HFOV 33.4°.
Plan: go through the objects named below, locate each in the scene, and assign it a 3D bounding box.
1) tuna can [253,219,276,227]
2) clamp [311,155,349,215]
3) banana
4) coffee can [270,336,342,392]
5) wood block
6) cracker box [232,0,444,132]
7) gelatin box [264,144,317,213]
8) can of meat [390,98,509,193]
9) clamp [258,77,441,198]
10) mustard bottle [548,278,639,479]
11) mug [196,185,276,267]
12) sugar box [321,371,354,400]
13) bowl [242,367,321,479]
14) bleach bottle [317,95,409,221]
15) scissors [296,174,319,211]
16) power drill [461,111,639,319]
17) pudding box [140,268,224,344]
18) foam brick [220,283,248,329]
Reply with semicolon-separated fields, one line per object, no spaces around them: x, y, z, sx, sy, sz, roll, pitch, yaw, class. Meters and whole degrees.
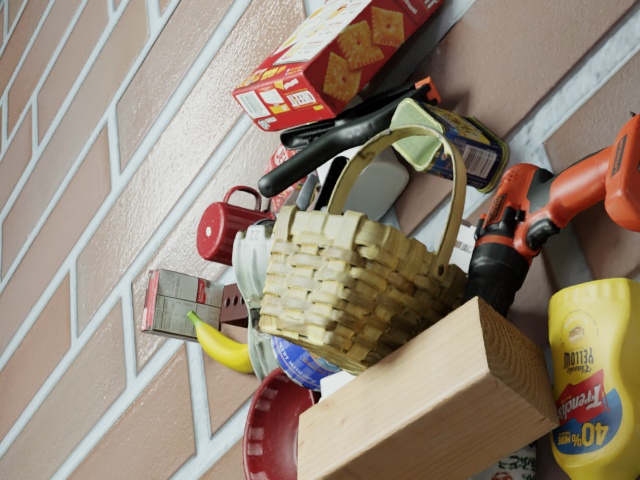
-0.059;0.016;1.341;0.034;0.086;0.086;-45;42;39;tuna can
-0.008;0.001;1.152;0.120;0.039;0.172;-69;1;-65;clamp
-0.117;0.145;1.408;0.037;0.069;0.198;-50;32;-17;banana
0.025;0.087;1.154;0.141;0.102;0.103;-47;41;40;coffee can
0.084;0.151;0.892;0.206;0.090;0.090;-37;29;26;wood block
0.021;-0.220;1.227;0.213;0.072;0.164;-48;22;-24;cracker box
-0.039;-0.088;1.406;0.073;0.030;0.089;-51;38;35;gelatin box
0.127;-0.097;1.079;0.057;0.083;0.102;-64;32;19;can of meat
0.030;-0.123;1.167;0.210;0.036;0.164;-26;20;11;clamp
0.223;0.132;0.848;0.096;0.058;0.191;-23;59;56;mustard bottle
-0.112;-0.017;1.447;0.093;0.081;0.117;10;86;60;mug
0.083;0.156;1.036;0.177;0.048;0.093;-26;54;33;sugar box
-0.027;0.228;1.227;0.162;0.055;0.162;-32;52;50;bowl
0.030;-0.132;1.280;0.103;0.068;0.251;-53;35;32;bleach bottle
-0.022;-0.033;1.266;0.202;0.016;0.096;104;-170;-86;scissors
0.203;-0.016;0.896;0.188;0.057;0.184;-27;32;48;power drill
-0.193;0.095;1.502;0.039;0.113;0.090;-12;67;53;pudding box
-0.089;0.084;1.395;0.078;0.051;0.053;-17;64;56;foam brick
